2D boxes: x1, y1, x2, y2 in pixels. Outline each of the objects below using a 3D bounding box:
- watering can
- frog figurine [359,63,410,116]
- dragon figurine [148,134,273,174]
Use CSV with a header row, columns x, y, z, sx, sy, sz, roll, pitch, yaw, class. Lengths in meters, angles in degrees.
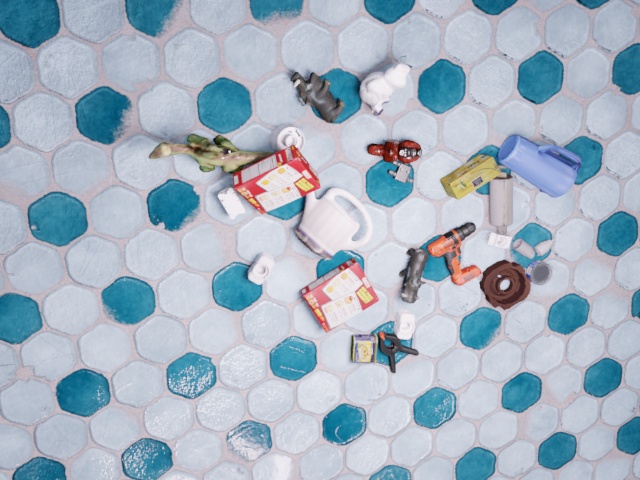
x,y,z,sx,sy,sz,roll,pitch,yaw,class
0.005,-0.083,1.656,0.347,0.104,0.224,42,94,-2,watering can
0.192,-0.478,1.562,0.139,0.156,0.123,-36,76,-33,frog figurine
-0.281,-0.247,1.496,0.410,0.244,0.121,0,100,-8,dragon figurine
